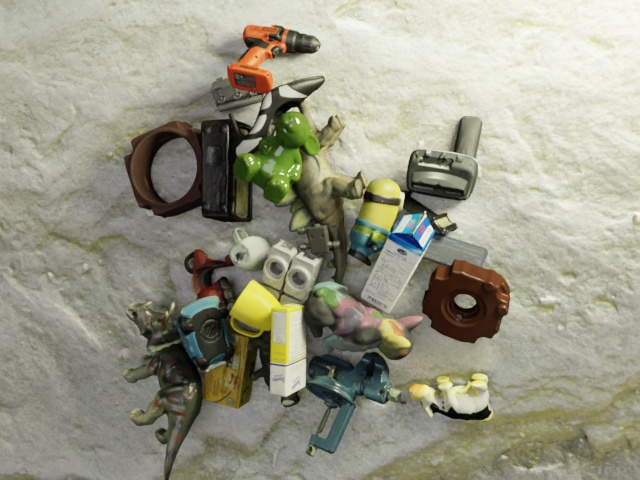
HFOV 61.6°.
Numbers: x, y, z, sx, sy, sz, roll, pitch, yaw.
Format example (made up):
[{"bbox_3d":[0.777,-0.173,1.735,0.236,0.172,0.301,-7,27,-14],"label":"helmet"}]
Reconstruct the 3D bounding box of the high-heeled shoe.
[{"bbox_3d":[-0.082,-0.241,1.141,0.249,0.086,0.145,-23,97,8],"label":"high-heeled shoe"}]

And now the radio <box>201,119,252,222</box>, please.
[{"bbox_3d":[-0.210,-0.156,1.220,0.073,0.131,0.229,-1,89,16],"label":"radio"}]

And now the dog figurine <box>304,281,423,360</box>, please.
[{"bbox_3d":[0.094,0.168,1.105,0.219,0.108,0.191,-5,124,37],"label":"dog figurine"}]

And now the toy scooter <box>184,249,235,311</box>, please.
[{"bbox_3d":[-0.243,0.100,1.251,0.135,0.075,0.184,-22,80,28],"label":"toy scooter"}]

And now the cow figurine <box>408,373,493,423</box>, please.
[{"bbox_3d":[0.274,0.339,1.131,0.167,0.068,0.098,-9,94,15],"label":"cow figurine"}]

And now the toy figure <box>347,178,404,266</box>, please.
[{"bbox_3d":[0.113,-0.040,1.117,0.082,0.089,0.180,28,91,35],"label":"toy figure"}]

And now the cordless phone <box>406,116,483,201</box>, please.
[{"bbox_3d":[0.266,-0.183,1.137,0.147,0.088,0.184,12,82,15],"label":"cordless phone"}]

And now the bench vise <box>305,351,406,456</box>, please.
[{"bbox_3d":[0.050,0.349,1.137,0.224,0.128,0.240,18,61,21],"label":"bench vise"}]

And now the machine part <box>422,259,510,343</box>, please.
[{"bbox_3d":[0.295,0.128,1.097,0.180,0.056,0.179,10,119,18],"label":"machine part"}]

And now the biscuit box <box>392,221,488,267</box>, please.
[{"bbox_3d":[0.249,0.018,1.139,0.203,0.059,0.062,19,94,14],"label":"biscuit box"}]

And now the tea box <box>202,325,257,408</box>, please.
[{"bbox_3d":[-0.206,0.292,1.250,0.098,0.068,0.169,12,94,16],"label":"tea box"}]

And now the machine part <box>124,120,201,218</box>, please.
[{"bbox_3d":[-0.351,-0.167,1.281,0.201,0.087,0.201,-19,84,14],"label":"machine part"}]

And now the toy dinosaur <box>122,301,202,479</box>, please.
[{"bbox_3d":[-0.334,0.332,1.228,0.192,0.131,0.405,-31,71,19],"label":"toy dinosaur"}]

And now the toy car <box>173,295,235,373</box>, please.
[{"bbox_3d":[-0.257,0.201,1.180,0.103,0.109,0.161,1,109,56],"label":"toy car"}]

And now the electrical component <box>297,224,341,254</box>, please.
[{"bbox_3d":[-0.002,-0.003,1.152,0.094,0.021,0.063,-3,104,22],"label":"electrical component"}]

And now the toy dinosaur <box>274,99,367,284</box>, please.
[{"bbox_3d":[0.002,-0.109,1.187,0.199,0.105,0.471,-18,88,21],"label":"toy dinosaur"}]

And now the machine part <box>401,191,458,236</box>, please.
[{"bbox_3d":[0.225,-0.056,1.144,0.139,0.084,0.039,36,124,20],"label":"machine part"}]

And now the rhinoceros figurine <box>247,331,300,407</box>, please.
[{"bbox_3d":[-0.093,0.284,1.207,0.112,0.073,0.190,-5,108,27],"label":"rhinoceros figurine"}]

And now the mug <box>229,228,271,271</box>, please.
[{"bbox_3d":[-0.166,0.021,1.221,0.081,0.107,0.109,-26,86,12],"label":"mug"}]

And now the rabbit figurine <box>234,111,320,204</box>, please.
[{"bbox_3d":[-0.063,-0.178,1.069,0.121,0.159,0.170,41,125,12],"label":"rabbit figurine"}]
